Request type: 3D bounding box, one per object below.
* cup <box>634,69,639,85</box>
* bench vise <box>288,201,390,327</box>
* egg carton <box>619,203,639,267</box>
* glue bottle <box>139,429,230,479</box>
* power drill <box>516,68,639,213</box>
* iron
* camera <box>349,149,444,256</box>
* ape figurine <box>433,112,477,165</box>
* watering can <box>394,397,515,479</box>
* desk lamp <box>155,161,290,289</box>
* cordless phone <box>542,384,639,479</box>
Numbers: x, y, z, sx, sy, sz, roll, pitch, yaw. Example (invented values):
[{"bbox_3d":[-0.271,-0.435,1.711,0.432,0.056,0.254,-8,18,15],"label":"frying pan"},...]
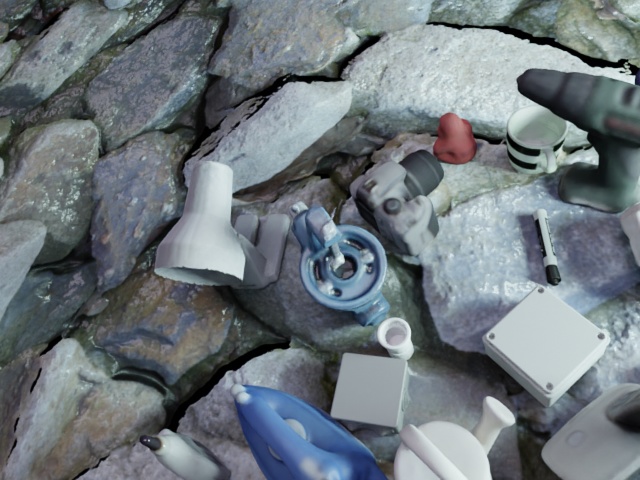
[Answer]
[{"bbox_3d":[0.516,-0.200,0.833,0.117,0.095,0.092,29,71,31],"label":"cup"},{"bbox_3d":[0.000,0.012,0.794,0.206,0.220,0.121,31,72,32],"label":"bench vise"},{"bbox_3d":[0.457,0.013,0.733,0.107,0.069,0.150,-12,56,11],"label":"egg carton"},{"bbox_3d":[-0.177,0.269,0.718,0.078,0.173,0.037,32,73,32],"label":"glue bottle"},{"bbox_3d":[0.376,-0.131,0.766,0.228,0.209,0.076,17,66,27],"label":"power drill"},{"bbox_3d":[-0.045,0.244,0.709,0.257,0.142,0.119,34,74,32],"label":"iron"},{"bbox_3d":[0.133,-0.074,0.878,0.137,0.101,0.142,-40,55,-9],"label":"camera"},{"bbox_3d":[0.213,-0.169,0.916,0.078,0.092,0.076,-31,54,-2],"label":"ape figurine"},{"bbox_3d":[0.135,0.242,0.617,0.100,0.194,0.173,19,66,28],"label":"watering can"},{"bbox_3d":[-0.143,-0.003,0.855,0.117,0.214,0.203,-1,58,18],"label":"desk lamp"},{"bbox_3d":[0.310,0.196,0.593,0.148,0.185,0.094,-39,55,-8],"label":"cordless phone"}]
